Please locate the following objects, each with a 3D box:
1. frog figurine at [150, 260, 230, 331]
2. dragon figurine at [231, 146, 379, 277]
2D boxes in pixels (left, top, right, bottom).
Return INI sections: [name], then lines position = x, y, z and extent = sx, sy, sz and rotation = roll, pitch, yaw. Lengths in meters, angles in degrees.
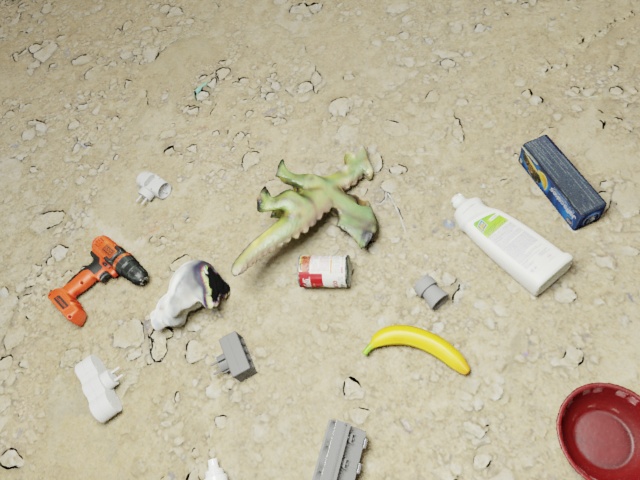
[frog figurine]
position = -0.287, 0.113, 1.070
extent = 0.159, 0.120, 0.140
rotation = -19, 27, 12
[dragon figurine]
position = 0.003, -0.055, 1.084
extent = 0.243, 0.119, 0.419
rotation = 16, 56, 12
